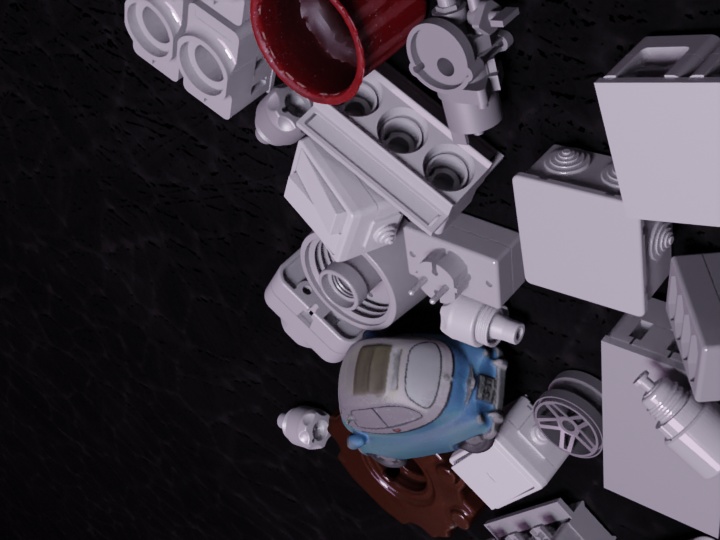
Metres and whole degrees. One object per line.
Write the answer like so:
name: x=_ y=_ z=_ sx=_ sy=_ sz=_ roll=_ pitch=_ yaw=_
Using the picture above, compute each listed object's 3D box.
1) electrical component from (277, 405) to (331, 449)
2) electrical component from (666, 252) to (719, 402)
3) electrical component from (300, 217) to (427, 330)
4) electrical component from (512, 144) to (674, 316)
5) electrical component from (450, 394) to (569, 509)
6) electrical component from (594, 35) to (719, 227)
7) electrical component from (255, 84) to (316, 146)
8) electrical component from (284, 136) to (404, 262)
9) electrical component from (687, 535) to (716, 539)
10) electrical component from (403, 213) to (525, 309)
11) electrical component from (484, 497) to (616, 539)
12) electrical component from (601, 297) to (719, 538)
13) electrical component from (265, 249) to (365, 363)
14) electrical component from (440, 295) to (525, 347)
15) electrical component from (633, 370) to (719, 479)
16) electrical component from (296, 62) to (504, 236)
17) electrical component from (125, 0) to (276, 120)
electrical component: x=-0.062 y=0.164 z=1.133 sx=0.062 sy=0.043 sz=0.043 roll=6 pitch=129 yaw=47
electrical component: x=0.234 y=0.032 z=0.651 sx=0.076 sy=0.083 sz=0.047 roll=-5 pitch=131 yaw=4
electrical component: x=0.000 y=0.000 z=0.879 sx=0.108 sy=0.060 sz=0.108 roll=29 pitch=143 yaw=25
electrical component: x=0.152 y=-0.028 z=0.693 sx=0.100 sy=0.048 sz=0.099 roll=18 pitch=137 yaw=36
electrical component: x=0.127 y=0.153 z=0.898 sx=0.061 sy=0.061 sz=0.096 roll=46 pitch=147 yaw=2
electrical component: x=0.213 y=-0.074 z=0.566 sx=0.150 sy=0.062 sz=0.089 roll=9 pitch=131 yaw=43
electrical component: x=-0.062 y=-0.118 z=0.842 sx=0.043 sy=0.043 sz=0.062 roll=51 pitch=147 yaw=-6
electrical component: x=-0.009 y=-0.053 z=0.809 sx=0.096 sy=0.061 sz=0.061 roll=56 pitch=150 yaw=24
electrical component: x=0.263 y=0.258 z=0.859 sx=0.077 sy=0.043 sz=0.079 roll=-46 pitch=63 yaw=57
electrical component: x=0.066 y=-0.001 z=0.791 sx=0.083 sy=0.076 sz=0.047 roll=22 pitch=139 yaw=32
electrical component: x=0.163 y=0.254 z=0.961 sx=0.078 sy=0.063 sz=0.121 roll=48 pitch=147 yaw=-1
electrical component: x=0.220 y=0.098 z=0.736 sx=0.089 sy=0.062 sz=0.150 roll=21 pitch=138 yaw=34
electrical component: x=-0.036 y=0.033 z=0.958 sx=0.095 sy=0.054 sz=0.059 roll=44 pitch=146 yaw=4
electrical component: x=0.096 y=0.039 z=0.830 sx=0.062 sy=0.043 sz=0.043 roll=20 pitch=138 yaw=32
electrical component: x=0.200 y=0.092 z=0.657 sx=0.078 sy=0.040 sz=0.040 roll=43 pitch=146 yaw=6
electrical component: x=0.027 y=-0.084 z=0.753 sx=0.121 sy=0.078 sz=0.063 roll=40 pitch=162 yaw=10
electrical component: x=-0.112 y=-0.210 z=0.785 sx=0.105 sy=0.060 sz=0.186 roll=37 pitch=145 yaw=14
